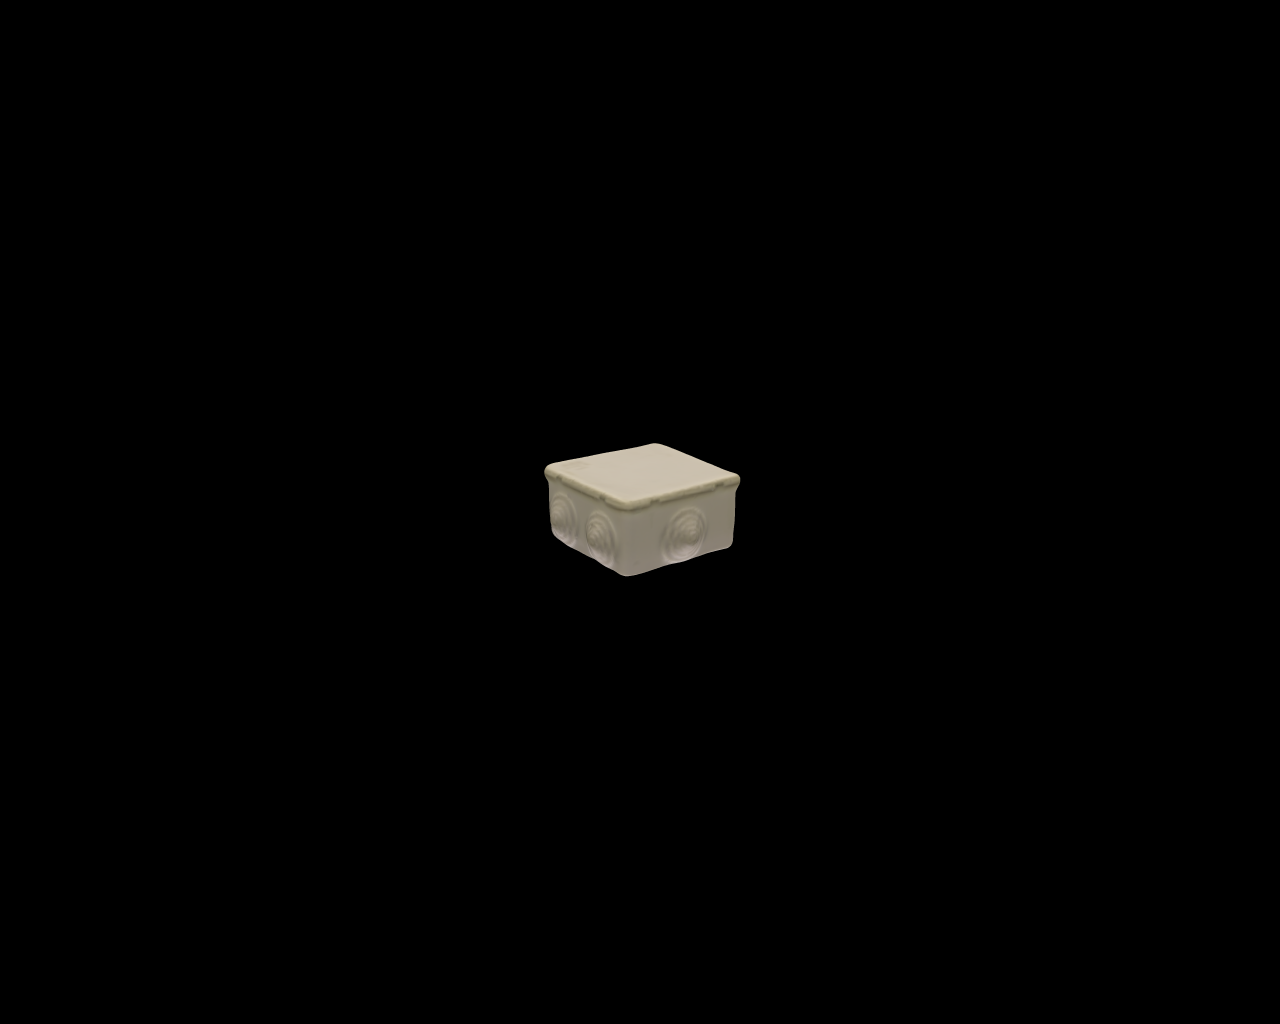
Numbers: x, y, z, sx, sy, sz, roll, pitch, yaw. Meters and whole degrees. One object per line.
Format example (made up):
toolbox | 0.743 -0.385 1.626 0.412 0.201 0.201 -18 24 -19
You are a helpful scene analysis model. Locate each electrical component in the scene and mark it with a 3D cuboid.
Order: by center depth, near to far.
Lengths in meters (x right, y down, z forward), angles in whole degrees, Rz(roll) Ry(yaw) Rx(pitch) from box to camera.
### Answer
electrical component | 0.001 -0.003 0.650 0.100 0.048 0.100 -14 24 -33
